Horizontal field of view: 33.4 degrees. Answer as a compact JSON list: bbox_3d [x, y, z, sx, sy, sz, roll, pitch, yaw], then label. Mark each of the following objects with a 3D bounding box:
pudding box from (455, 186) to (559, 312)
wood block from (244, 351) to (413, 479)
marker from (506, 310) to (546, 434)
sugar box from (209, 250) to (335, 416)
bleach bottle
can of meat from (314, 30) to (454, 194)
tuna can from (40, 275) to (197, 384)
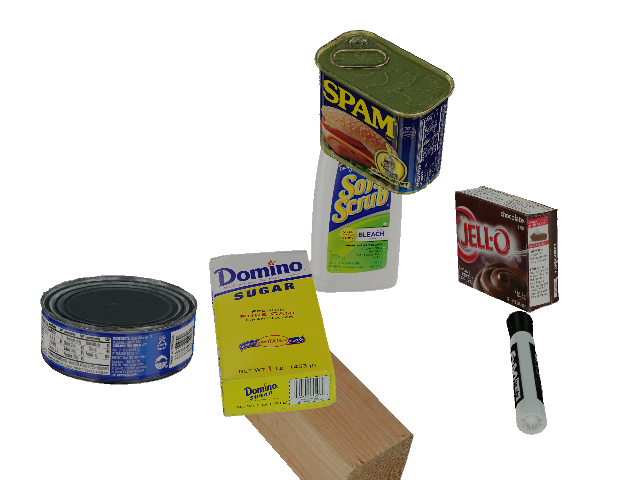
[{"bbox_3d":[0.167,0.005,0.965,0.039,0.090,0.114,-14,19,-26],"label":"pudding box"},{"bbox_3d":[-0.007,0.185,1.148,0.090,0.090,0.206,-23,51,-32],"label":"wood block"},{"bbox_3d":[0.139,0.086,0.727,0.020,0.020,0.121,0,30,6],"label":"marker"},{"bbox_3d":[-0.045,0.074,0.923,0.093,0.048,0.176,-4,36,-8],"label":"sugar box"},{"bbox_3d":[0.035,-0.071,1.116,0.102,0.251,0.068,-2,25,-3],"label":"bleach bottle"},{"bbox_3d":[0.044,-0.092,0.781,0.102,0.084,0.057,34,56,28],"label":"can of meat"},{"bbox_3d":[-0.112,0.049,0.596,0.086,0.034,0.086,5,16,-2],"label":"tuna can"}]
